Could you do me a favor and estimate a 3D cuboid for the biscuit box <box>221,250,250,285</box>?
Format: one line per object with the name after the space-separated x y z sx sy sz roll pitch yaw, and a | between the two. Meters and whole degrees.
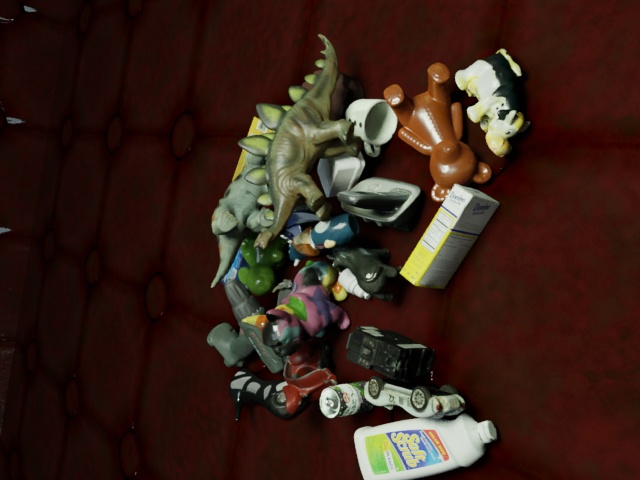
-0.177 0.025 1.296 0.059 0.063 0.202 30 106 43 | biscuit box

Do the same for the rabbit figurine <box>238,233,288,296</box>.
-0.135 0.049 1.189 0.159 0.121 0.170 127 153 -54 | rabbit figurine

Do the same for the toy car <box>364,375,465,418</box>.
0.153 0.263 0.902 0.202 0.073 0.056 -7 78 58 | toy car

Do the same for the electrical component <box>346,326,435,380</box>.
0.115 0.195 0.942 0.134 0.115 0.058 16 91 45 | electrical component

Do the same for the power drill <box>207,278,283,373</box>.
-0.173 0.202 1.207 0.207 0.086 0.232 -33 96 43 | power drill

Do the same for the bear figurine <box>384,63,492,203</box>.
0.199 -0.173 0.902 0.120 0.131 0.196 -23 59 11 | bear figurine

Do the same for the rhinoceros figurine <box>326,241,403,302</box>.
0.075 0.045 1.003 0.190 0.112 0.073 50 125 58 | rhinoceros figurine

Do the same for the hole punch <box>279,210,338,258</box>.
-0.021 -0.029 1.099 0.116 0.142 0.092 29 108 21 | hole punch

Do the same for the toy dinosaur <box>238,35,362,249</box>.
-0.030 -0.189 0.976 0.199 0.105 0.471 17 67 16 | toy dinosaur

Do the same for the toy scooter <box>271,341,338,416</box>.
-0.018 0.262 1.063 0.135 0.075 0.184 -22 26 23 | toy scooter

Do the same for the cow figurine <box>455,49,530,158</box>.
0.290 -0.219 0.862 0.098 0.068 0.167 -29 65 31 | cow figurine

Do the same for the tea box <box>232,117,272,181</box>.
-0.135 -0.194 1.280 0.098 0.068 0.169 37 111 42 | tea box

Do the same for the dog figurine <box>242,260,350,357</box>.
-0.047 0.126 1.043 0.108 0.219 0.191 -19 72 39 | dog figurine

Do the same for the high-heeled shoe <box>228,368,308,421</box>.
-0.104 0.319 1.200 0.249 0.086 0.145 -24 32 20 | high-heeled shoe

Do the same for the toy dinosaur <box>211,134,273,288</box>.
-0.150 -0.076 1.103 0.405 0.131 0.192 -59 11 -22 | toy dinosaur

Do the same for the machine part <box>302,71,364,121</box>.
0.013 -0.278 1.154 0.179 0.056 0.179 -7 80 46 | machine part

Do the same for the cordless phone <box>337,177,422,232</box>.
0.079 -0.071 0.968 0.147 0.184 0.088 20 103 45 | cordless phone

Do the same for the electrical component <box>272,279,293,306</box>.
-0.068 0.136 1.155 0.045 0.078 0.102 141 142 -89 | electrical component

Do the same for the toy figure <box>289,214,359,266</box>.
-0.001 -0.003 0.987 0.154 0.064 0.057 -23 93 30 | toy figure

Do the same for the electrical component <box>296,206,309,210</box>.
-0.050 -0.081 1.195 0.119 0.047 0.074 -8 79 46 | electrical component
